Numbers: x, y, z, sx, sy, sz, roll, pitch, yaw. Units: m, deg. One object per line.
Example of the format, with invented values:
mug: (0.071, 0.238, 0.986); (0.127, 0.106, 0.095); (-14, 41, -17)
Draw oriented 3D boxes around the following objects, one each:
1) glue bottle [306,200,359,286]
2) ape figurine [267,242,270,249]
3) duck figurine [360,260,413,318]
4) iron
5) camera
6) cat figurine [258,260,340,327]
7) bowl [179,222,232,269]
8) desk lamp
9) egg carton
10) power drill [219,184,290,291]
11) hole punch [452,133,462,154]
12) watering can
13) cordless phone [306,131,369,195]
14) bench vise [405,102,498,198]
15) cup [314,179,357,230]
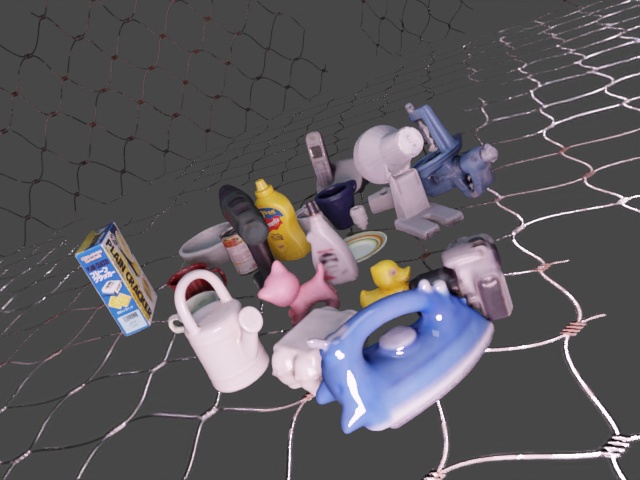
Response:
glue bottle: (0.010, 0.004, 1.065); (0.078, 0.173, 0.037); (-16, 23, 19)
ape figurine: (-0.150, -0.022, 1.399); (0.076, 0.092, 0.078); (-7, 27, 36)
duck figurine: (0.108, 0.074, 0.920); (0.104, 0.086, 0.077); (-15, 23, 20)
iron: (0.105, 0.124, 0.729); (0.259, 0.142, 0.118); (-30, 22, -17)
camera: (0.201, 0.054, 0.852); (0.136, 0.101, 0.143); (-18, 22, 14)
cat figurine: (-0.042, 0.085, 1.003); (0.128, 0.118, 0.067); (-24, 22, -3)
bowl: (-0.260, 0.024, 1.427); (0.167, 0.075, 0.167); (-20, 22, 9)
desk lamp: (0.172, -0.131, 1.160); (0.118, 0.214, 0.202); (-30, 22, -15)
egg carton: (0.002, 0.159, 0.850); (0.107, 0.069, 0.151); (1, 32, 46)
power drill: (-0.141, -0.005, 1.191); (0.076, 0.209, 0.229); (-28, 22, -11)
hole punch: (0.296, -0.189, 1.340); (0.101, 0.091, 0.109); (-16, 23, 19)
watering can: (-0.156, 0.133, 0.901); (0.172, 0.194, 0.101); (-15, 23, 20)
cordless phone: (0.039, -0.203, 1.506); (0.147, 0.185, 0.094); (-9, 26, 32)
bench vise: (0.272, -0.200, 1.213); (0.206, 0.220, 0.122); (-10, 25, 31)
cup: (0.053, -0.079, 1.323); (0.118, 0.095, 0.091); (-37, 25, -32)
